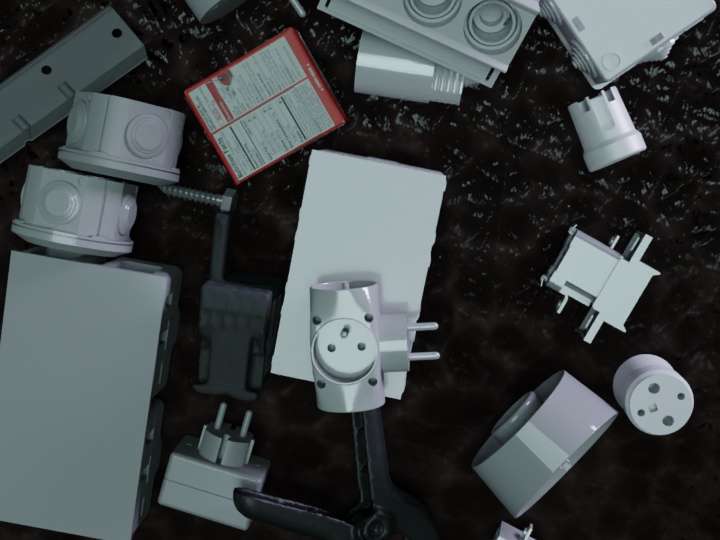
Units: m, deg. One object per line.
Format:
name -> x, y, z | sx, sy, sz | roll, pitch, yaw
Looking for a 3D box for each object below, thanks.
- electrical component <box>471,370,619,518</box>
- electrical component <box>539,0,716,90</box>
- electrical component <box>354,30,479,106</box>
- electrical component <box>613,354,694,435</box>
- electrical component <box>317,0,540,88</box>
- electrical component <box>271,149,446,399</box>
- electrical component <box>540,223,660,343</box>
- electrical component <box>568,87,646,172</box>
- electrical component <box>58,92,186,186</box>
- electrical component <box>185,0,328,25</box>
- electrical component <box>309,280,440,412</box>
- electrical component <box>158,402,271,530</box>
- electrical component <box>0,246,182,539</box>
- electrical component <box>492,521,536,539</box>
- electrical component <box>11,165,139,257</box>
electrical component -> 0.124, 0.117, 0.717 | 0.064, 0.099, 0.099 | 44, 98, 4
electrical component -> 0.169, -0.178, 0.698 | 0.100, 0.048, 0.099 | -34, 94, 7
electrical component -> 0.040, -0.134, 0.715 | 0.081, 0.043, 0.043 | 9, 98, 3
electrical component -> 0.198, 0.084, 0.726 | 0.045, 0.055, 0.045 | 0, 97, 4
electrical component -> 0.046, -0.177, 0.670 | 0.121, 0.063, 0.078 | 23, 121, -9
electrical component -> 0.000, 0.000, 0.725 | 0.089, 0.061, 0.150 | 11, 98, 2
electrical component -> 0.160, 0.004, 0.725 | 0.064, 0.042, 0.081 | 29, 98, 1
electrical component -> 0.163, -0.094, 0.714 | 0.040, 0.040, 0.046 | -22, 89, 6
electrical component -> -0.157, -0.087, 0.717 | 0.080, 0.080, 0.051 | 12, 92, 2
electrical component -> -0.050, -0.203, 0.707 | 0.138, 0.052, 0.073 | -34, 94, 7
electrical component -> 0.010, 0.046, 0.675 | 0.079, 0.044, 0.077 | -3, 97, 5
electrical component -> -0.097, 0.131, 0.756 | 0.066, 0.047, 0.076 | 17, 98, 2
electrical component -> -0.191, 0.083, 0.750 | 0.105, 0.060, 0.186 | 10, 98, 2
electrical component -> 0.114, 0.213, 0.754 | 0.055, 0.048, 0.066 | 27, 98, 8
electrical component -> -0.190, -0.040, 0.725 | 0.080, 0.080, 0.051 | 11, 93, 2
